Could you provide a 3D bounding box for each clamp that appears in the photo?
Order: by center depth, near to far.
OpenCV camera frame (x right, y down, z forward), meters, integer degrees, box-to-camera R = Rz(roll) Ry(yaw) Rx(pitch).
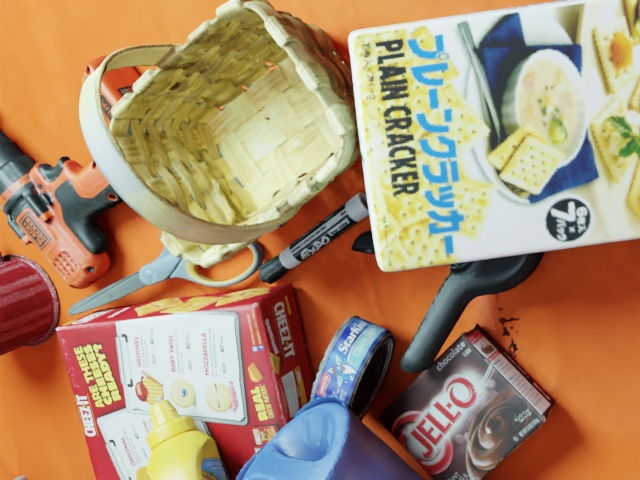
[{"bbox_3d":[0.107,0.023,0.794,0.172,0.039,0.120,-26,74,31],"label":"clamp"}]

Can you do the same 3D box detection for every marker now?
[{"bbox_3d":[-0.006,0.001,0.870,0.121,0.020,0.020,-36,85,29],"label":"marker"}]

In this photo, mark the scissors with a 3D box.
[{"bbox_3d":[-0.144,0.010,0.933,0.202,0.016,0.096,-8,94,21],"label":"scissors"}]

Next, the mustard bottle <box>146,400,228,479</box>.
[{"bbox_3d":[-0.090,0.215,0.836,0.058,0.096,0.192,-28,73,5],"label":"mustard bottle"}]

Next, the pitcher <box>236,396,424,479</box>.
[{"bbox_3d":[0.054,0.243,0.791,0.242,0.149,0.145,42,143,-17],"label":"pitcher"}]

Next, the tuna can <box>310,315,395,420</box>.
[{"bbox_3d":[0.027,0.105,0.842,0.034,0.086,0.086,23,112,18],"label":"tuna can"}]

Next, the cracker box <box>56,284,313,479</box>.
[{"bbox_3d":[-0.109,0.133,0.927,0.214,0.072,0.164,-9,98,29],"label":"cracker box"}]

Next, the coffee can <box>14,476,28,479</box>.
[{"bbox_3d":[-0.293,0.319,1.048,0.103,0.102,0.140,-41,83,29],"label":"coffee can"}]

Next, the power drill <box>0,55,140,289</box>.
[{"bbox_3d":[-0.217,-0.074,0.937,0.184,0.057,0.188,49,121,3],"label":"power drill"}]

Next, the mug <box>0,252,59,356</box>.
[{"bbox_3d":[-0.310,0.056,1.002,0.093,0.081,0.117,-8,99,28],"label":"mug"}]

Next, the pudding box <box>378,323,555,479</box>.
[{"bbox_3d":[0.113,0.135,0.832,0.090,0.039,0.114,46,118,11],"label":"pudding box"}]
